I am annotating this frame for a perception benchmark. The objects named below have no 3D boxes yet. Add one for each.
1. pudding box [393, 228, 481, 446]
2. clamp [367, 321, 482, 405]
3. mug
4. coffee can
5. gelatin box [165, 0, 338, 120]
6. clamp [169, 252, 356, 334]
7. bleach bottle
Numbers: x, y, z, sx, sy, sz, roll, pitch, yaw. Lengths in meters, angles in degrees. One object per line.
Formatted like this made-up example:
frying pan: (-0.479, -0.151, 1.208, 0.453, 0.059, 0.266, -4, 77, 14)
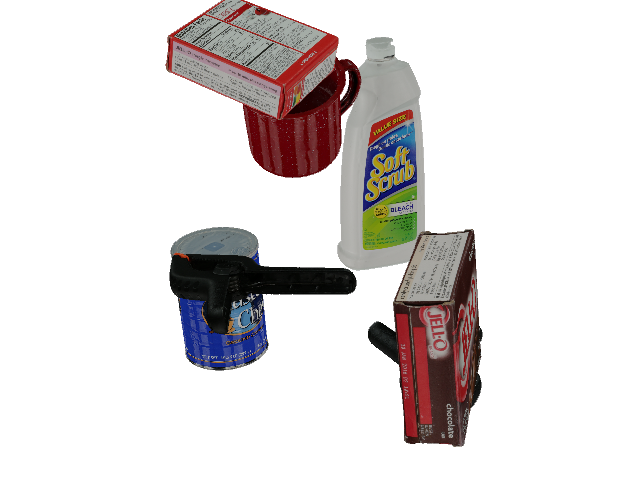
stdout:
pudding box: (0.071, 0.054, 0.630, 0.039, 0.090, 0.113, -1, 21, 12)
clamp: (0.125, 0.126, 1.068, 0.120, 0.039, 0.171, -9, 29, -9)
mug: (-0.014, -0.114, 0.916, 0.117, 0.081, 0.093, -33, 56, -21)
coffee can: (-0.119, 0.068, 1.271, 0.103, 0.140, 0.103, -4, 26, 2)
gelatin box: (-0.044, -0.120, 0.693, 0.089, 0.030, 0.073, 24, 43, 17)
clamp: (-0.092, 0.044, 1.048, 0.210, 0.036, 0.164, 10, 20, 44)
bleach bottle: (0.063, -0.097, 1.182, 0.102, 0.251, 0.068, -10, 24, -13)
